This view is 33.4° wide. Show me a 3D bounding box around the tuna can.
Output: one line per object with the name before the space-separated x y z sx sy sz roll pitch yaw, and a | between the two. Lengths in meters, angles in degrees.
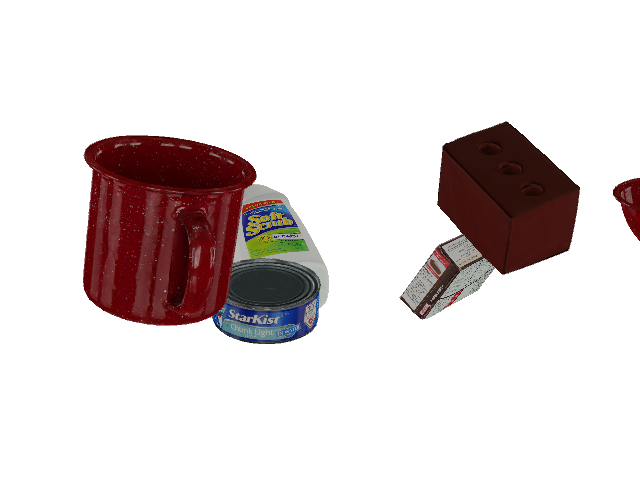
tuna can | -0.043 0.047 0.837 0.086 0.034 0.086 2 24 -1

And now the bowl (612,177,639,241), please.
bowl | 0.363 -0.017 1.028 0.162 0.055 0.162 0 19 0

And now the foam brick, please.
foam brick | 0.116 -0.027 0.671 0.053 0.051 0.078 -21 48 -21

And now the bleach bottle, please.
bleach bottle | -0.068 -0.003 1.227 0.102 0.068 0.251 -7 29 -13

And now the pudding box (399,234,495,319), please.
pudding box | 0.148 0.030 1.136 0.113 0.039 0.090 -25 -26 -44

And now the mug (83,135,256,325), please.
mug | -0.081 -0.001 0.578 0.093 0.081 0.117 -1 23 -28
